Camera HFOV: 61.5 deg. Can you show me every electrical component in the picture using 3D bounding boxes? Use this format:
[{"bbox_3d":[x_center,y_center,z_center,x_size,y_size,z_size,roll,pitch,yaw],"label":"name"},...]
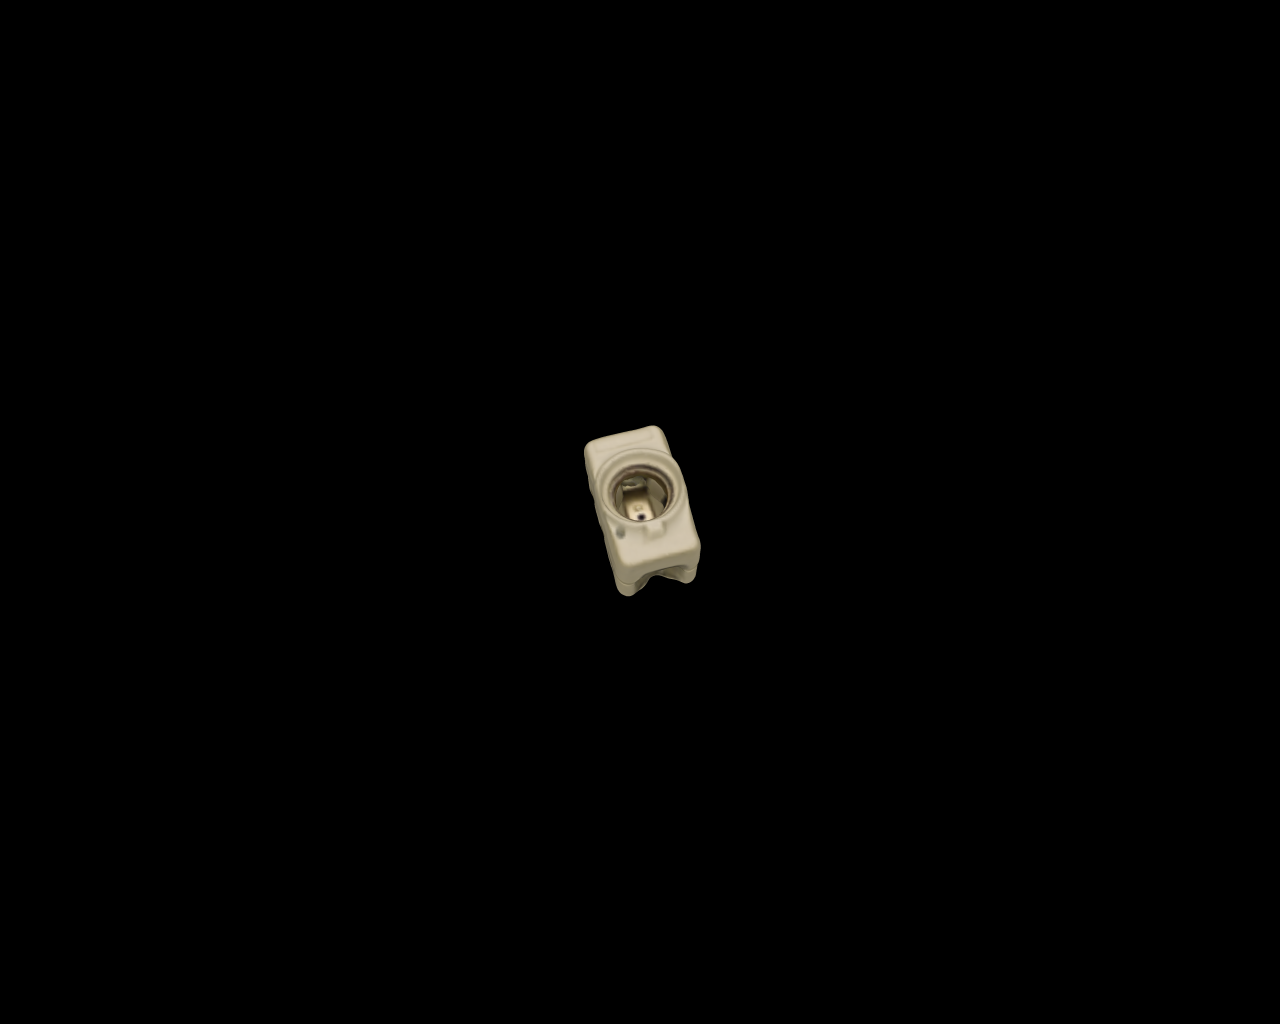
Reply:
[{"bbox_3d":[0.001,-0.003,0.650,0.050,0.089,0.055,-13,-28,-7],"label":"electrical component"}]
